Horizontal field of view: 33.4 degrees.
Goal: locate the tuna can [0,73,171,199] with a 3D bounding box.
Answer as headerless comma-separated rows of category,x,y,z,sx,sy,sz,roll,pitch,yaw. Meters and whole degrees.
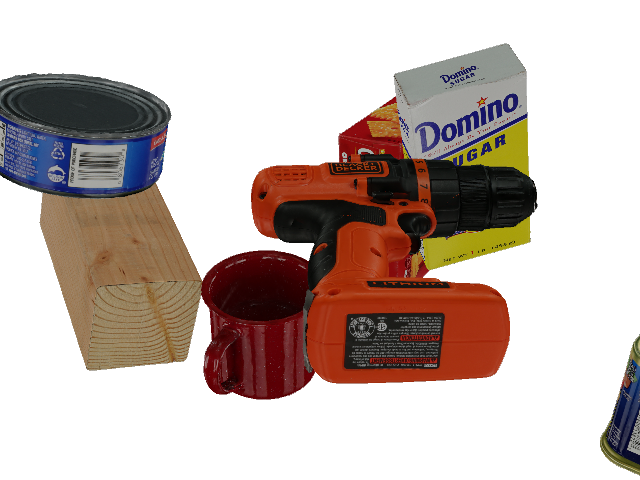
tuna can,-0.117,-0.051,0.515,0.086,0.034,0.086,9,24,-4

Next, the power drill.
power drill,0.053,0.007,0.625,0.184,0.057,0.187,-3,28,-4

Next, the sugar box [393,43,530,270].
sugar box,0.114,-0.061,0.836,0.093,0.176,0.048,-16,46,-3

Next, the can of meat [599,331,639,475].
can of meat,0.228,0.091,0.693,0.057,0.084,0.101,22,37,24

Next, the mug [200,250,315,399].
mug,-0.048,0.073,0.806,0.093,0.081,0.117,18,38,24

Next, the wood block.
wood block,-0.181,0.008,0.942,0.090,0.091,0.206,-3,37,-26

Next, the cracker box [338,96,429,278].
cracker box,0.093,-0.056,1.046,0.072,0.164,0.213,13,29,26
